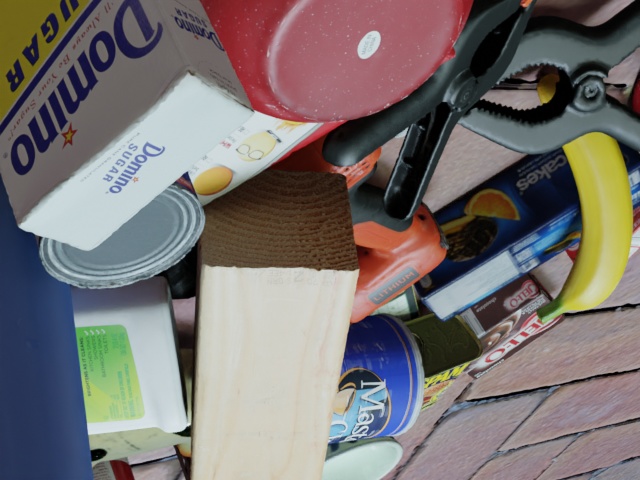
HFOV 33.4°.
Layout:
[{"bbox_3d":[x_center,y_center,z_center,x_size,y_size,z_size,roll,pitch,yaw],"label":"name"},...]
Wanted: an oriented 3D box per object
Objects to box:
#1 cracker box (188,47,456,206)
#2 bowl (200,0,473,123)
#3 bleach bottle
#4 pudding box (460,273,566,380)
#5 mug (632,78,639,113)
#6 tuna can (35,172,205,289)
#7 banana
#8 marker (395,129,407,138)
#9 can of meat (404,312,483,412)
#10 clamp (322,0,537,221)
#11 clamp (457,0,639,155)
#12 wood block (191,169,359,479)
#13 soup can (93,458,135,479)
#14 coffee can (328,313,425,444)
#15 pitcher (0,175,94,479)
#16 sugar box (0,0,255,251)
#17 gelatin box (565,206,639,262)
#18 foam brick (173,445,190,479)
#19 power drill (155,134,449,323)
[{"bbox_3d":[-0.054,-0.107,0.548,0.214,0.072,0.164,-30,148,7],"label":"cracker box"},{"bbox_3d":[0.010,-0.104,0.476,0.162,0.055,0.162,-17,145,-12],"label":"bowl"},{"bbox_3d":[-0.215,0.088,0.677,0.250,0.068,0.102,-8,106,-5],"label":"bleach bottle"},{"bbox_3d":[0.173,0.083,1.029,0.113,0.039,0.090,-34,148,12],"label":"pudding box"},{"bbox_3d":[0.288,-0.108,0.797,0.081,0.093,0.117,-15,117,-9],"label":"mug"},{"bbox_3d":[-0.105,-0.013,0.550,0.086,0.034,0.086,-17,148,-11],"label":"tuna can"},{"bbox_3d":[0.196,-0.027,0.785,0.069,0.037,0.198,-6,111,-3],"label":"banana"},{"bbox_3d":[0.060,-0.112,0.675,0.020,0.020,0.121,-14,147,-20],"label":"marker"},{"bbox_3d":[0.083,0.116,0.957,0.101,0.057,0.084,-14,148,-41],"label":"can of meat"},{"bbox_3d":[0.068,-0.093,0.638,0.171,0.039,0.120,-59,157,8],"label":"clamp"},{"bbox_3d":[0.181,-0.098,0.717,0.210,0.036,0.164,-14,118,-2],"label":"clamp"},{"bbox_3d":[-0.035,0.063,0.678,0.090,0.091,0.206,2,131,-8],"label":"wood block"},{"bbox_3d":[-0.187,0.198,0.872,0.068,0.102,0.068,-19,148,-13],"label":"soup can"},{"bbox_3d":[-0.002,0.114,0.860,0.140,0.103,0.103,-2,141,-31],"label":"coffee can"},{"bbox_3d":[-0.193,0.073,0.546,0.149,0.243,0.145,-15,149,-5],"label":"pitcher"},{"bbox_3d":[-0.101,-0.093,0.430,0.093,0.176,0.048,-38,147,19],"label":"sugar box"},{"bbox_3d":[0.238,-0.018,0.895,0.030,0.073,0.089,0,141,-35],"label":"gelatin box"},{"bbox_3d":[-0.099,0.167,0.916,0.051,0.078,0.053,-16,145,-16],"label":"foam brick"},{"bbox_3d":[-0.005,0.001,0.757,0.185,0.057,0.187,-36,148,16],"label":"power drill"}]
